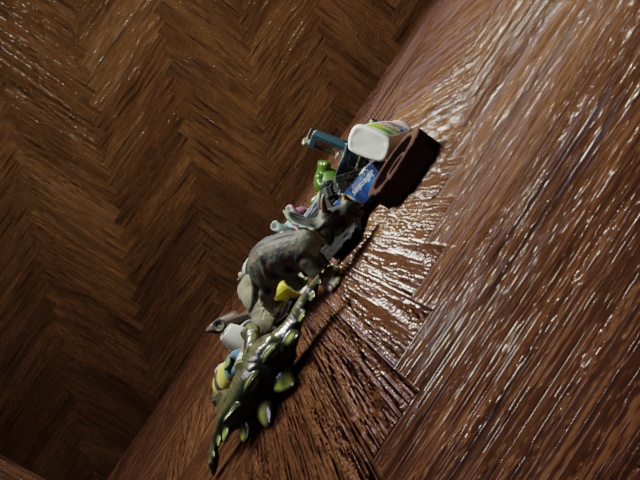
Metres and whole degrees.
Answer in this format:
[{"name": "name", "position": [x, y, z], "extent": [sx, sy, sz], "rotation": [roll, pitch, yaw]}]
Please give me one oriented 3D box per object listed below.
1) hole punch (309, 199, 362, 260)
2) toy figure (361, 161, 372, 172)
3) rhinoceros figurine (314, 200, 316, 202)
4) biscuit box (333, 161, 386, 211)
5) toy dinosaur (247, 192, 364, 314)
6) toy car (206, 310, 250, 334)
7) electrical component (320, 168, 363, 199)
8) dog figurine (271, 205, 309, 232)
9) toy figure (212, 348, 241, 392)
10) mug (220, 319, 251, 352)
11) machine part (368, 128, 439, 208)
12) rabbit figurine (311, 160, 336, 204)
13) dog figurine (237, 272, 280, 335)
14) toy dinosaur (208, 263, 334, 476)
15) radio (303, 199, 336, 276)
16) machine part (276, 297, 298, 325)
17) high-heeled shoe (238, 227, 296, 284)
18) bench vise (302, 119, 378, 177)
[{"name": "hole punch", "position": [0.042, -0.026, 1.234], "extent": [0.092, 0.116, 0.142], "rotation": [-9, -31, -49]}, {"name": "toy figure", "position": [0.112, -0.130, 1.366], "extent": [0.154, 0.058, 0.064], "rotation": [-56, -30, 8]}, {"name": "rhinoceros figurine", "position": [0.028, -0.115, 1.637], "extent": [0.112, 0.073, 0.190], "rotation": [-51, 2, 33]}, {"name": "biscuit box", "position": [0.096, -0.104, 1.274], "extent": [0.063, 0.059, 0.202], "rotation": [-25, -17, -47]}, {"name": "toy dinosaur", "position": [-0.080, 0.043, 1.172], "extent": [0.405, 0.192, 0.131], "rotation": [-29, 14, 31]}, {"name": "toy car", "position": [-0.234, 0.228, 1.560], "extent": [0.202, 0.053, 0.089], "rotation": [-13, -5, -17]}, {"name": "electrical component", "position": [0.066, -0.144, 1.449], "extent": [0.134, 0.058, 0.115], "rotation": [-20, -3, -15]}, {"name": "dog figurine", "position": [-0.036, -0.038, 1.696], "extent": [0.108, 0.192, 0.219], "rotation": [-53, -25, 19]}, {"name": "toy figure", "position": [-0.208, 0.323, 1.318], "extent": [0.180, 0.082, 0.089], "rotation": [-45, 12, 42]}, {"name": "mug", "position": [-0.204, 0.261, 1.437], "extent": [0.109, 0.107, 0.081], "rotation": [-61, 11, -21]}, {"name": "machine part", "position": [0.169, -0.145, 1.104], "extent": [0.179, 0.056, 0.179], "rotation": [-55, 8, 11]}, {"name": "rabbit figurine", "position": [0.032, -0.177, 1.793], "extent": [0.159, 0.121, 0.170], "rotation": [-58, 23, 9]}, {"name": "dog figurine", "position": [-0.171, 0.173, 1.409], "extent": [0.121, 0.172, 0.190], "rotation": [-64, -3, 23]}, {"name": "toy dinosaur", "position": [-0.101, 0.238, 1.004], "extent": [0.471, 0.105, 0.199], "rotation": [-64, 16, 2]}, {"name": "radio", "position": [-0.003, -0.004, 1.444], "extent": [0.229, 0.073, 0.131], "rotation": [-44, 14, 50]}, {"name": "machine part", "position": [-0.068, 0.167, 1.280], "extent": [0.084, 0.039, 0.139], "rotation": [-53, 6, -21]}, {"name": "high-heeled shoe", "position": [-0.148, 0.055, 1.466], "extent": [0.248, 0.086, 0.145], "rotation": [-44, 1, 12]}, {"name": "bench vise", "position": [0.069, -0.267, 1.563], "extent": [0.129, 0.241, 0.223], "rotation": [-71, 2, -50]}]
